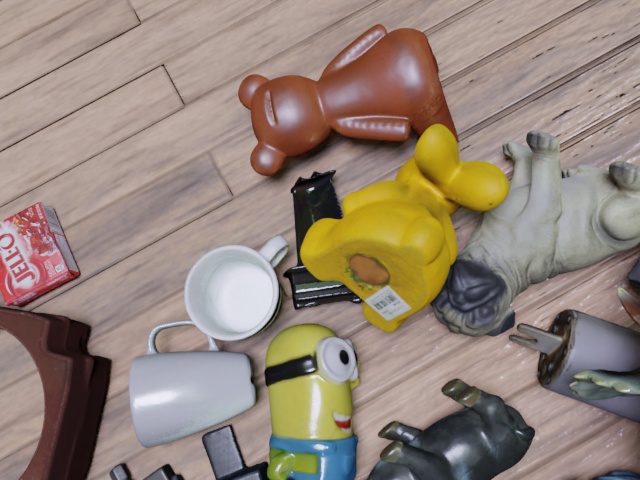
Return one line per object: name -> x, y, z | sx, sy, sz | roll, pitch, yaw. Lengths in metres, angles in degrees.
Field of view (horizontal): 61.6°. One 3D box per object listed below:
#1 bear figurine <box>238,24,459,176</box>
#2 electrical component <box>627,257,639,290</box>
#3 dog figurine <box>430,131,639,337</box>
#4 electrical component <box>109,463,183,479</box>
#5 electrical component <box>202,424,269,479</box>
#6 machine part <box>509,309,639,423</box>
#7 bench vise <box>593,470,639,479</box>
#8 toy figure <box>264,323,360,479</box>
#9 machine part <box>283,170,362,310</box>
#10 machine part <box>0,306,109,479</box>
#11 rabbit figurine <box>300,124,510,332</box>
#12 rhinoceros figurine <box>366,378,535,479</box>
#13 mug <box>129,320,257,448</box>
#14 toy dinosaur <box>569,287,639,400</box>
bear figurine -> 0.027, -0.130, 0.544 | 0.196, 0.132, 0.120 | -20, 75, 19
electrical component -> 0.341, 0.023, 0.466 | 0.134, 0.058, 0.115 | 35, 83, -31
dog figurine -> 0.210, 0.017, 0.499 | 0.172, 0.121, 0.190 | 22, 94, 13
electrical component -> -0.158, 0.245, 0.507 | 0.063, 0.021, 0.094 | -37, 76, -4
electrical component -> -0.078, 0.233, 0.491 | 0.075, 0.047, 0.119 | -19, 78, 0
machine part -> 0.288, 0.123, 0.468 | 0.243, 0.079, 0.079 | 19, 80, 8
bench vise -> 0.197, 0.285, 0.405 | 0.241, 0.129, 0.223 | 16, 70, -11
toy figure -> -0.010, 0.166, 0.483 | 0.089, 0.082, 0.180 | 3, 80, 4
machine part -> -0.001, -0.002, 0.542 | 0.084, 0.039, 0.139 | -7, 78, 8
machine part -> -0.318, 0.163, 0.508 | 0.201, 0.087, 0.201 | 7, 79, 7
rabbit figurine -> 0.082, -0.030, 0.481 | 0.122, 0.162, 0.173 | 38, 48, 3
rhinoceros figurine -> 0.101, 0.210, 0.472 | 0.190, 0.073, 0.112 | -41, 88, -6
mug -> -0.116, 0.130, 0.506 | 0.107, 0.080, 0.109 | -7, 70, -7
toy dinosaur -> 0.294, 0.204, 0.351 | 0.131, 0.192, 0.404 | -23, 97, -1
